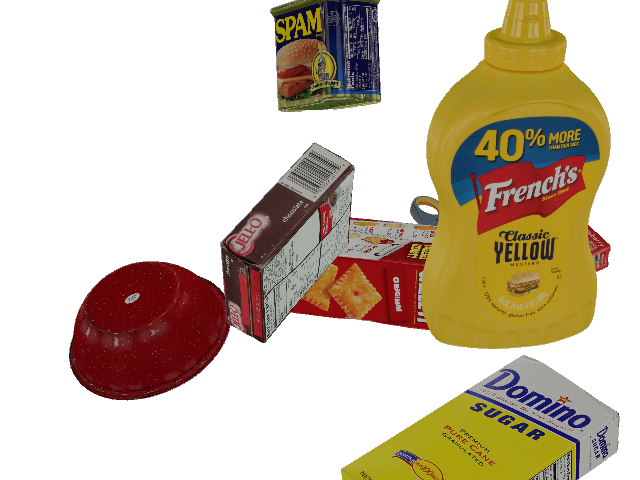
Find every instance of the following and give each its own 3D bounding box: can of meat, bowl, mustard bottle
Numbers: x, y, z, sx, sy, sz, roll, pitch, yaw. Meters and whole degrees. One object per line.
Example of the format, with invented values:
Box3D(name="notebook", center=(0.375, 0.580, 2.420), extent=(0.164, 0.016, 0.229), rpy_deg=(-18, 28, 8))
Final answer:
Box3D(name="can of meat", center=(0.004, -0.149, 0.854), extent=(0.057, 0.084, 0.102), rpy_deg=(-4, 3, -33))
Box3D(name="bowl", center=(-0.168, 0.071, 1.003), extent=(0.162, 0.055, 0.162), rpy_deg=(-10, 42, 8))
Box3D(name="mustard bottle", center=(0.105, -0.036, 0.572), extent=(0.096, 0.192, 0.058), rpy_deg=(-3, 27, -4))

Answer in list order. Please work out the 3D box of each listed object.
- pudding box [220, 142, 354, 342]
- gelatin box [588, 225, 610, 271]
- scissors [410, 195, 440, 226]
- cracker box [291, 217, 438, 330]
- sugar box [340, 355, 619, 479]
Box3D(name="pudding box", center=(-0.022, 0.002, 0.735), extent=(0.039, 0.113, 0.090), rpy_deg=(30, -33, 20))
Box3D(name="gelatin box", center=(0.196, 0.001, 0.932), extent=(0.073, 0.030, 0.089), rpy_deg=(-22, 44, -14))
Box3D(name="scissors", center=(0.111, -0.015, 1.230), extent=(0.096, 0.016, 0.201), rpy_deg=(37, 32, 32))
Box3D(name="cracker box", center=(0.044, 0.029, 1.070), extent=(0.214, 0.072, 0.164), rpy_deg=(7, 15, 19))
Box3D(name="sugar box", center=(0.112, 0.151, 0.736), extent=(0.176, 0.048, 0.093), rpy_deg=(-30, 39, -25))
